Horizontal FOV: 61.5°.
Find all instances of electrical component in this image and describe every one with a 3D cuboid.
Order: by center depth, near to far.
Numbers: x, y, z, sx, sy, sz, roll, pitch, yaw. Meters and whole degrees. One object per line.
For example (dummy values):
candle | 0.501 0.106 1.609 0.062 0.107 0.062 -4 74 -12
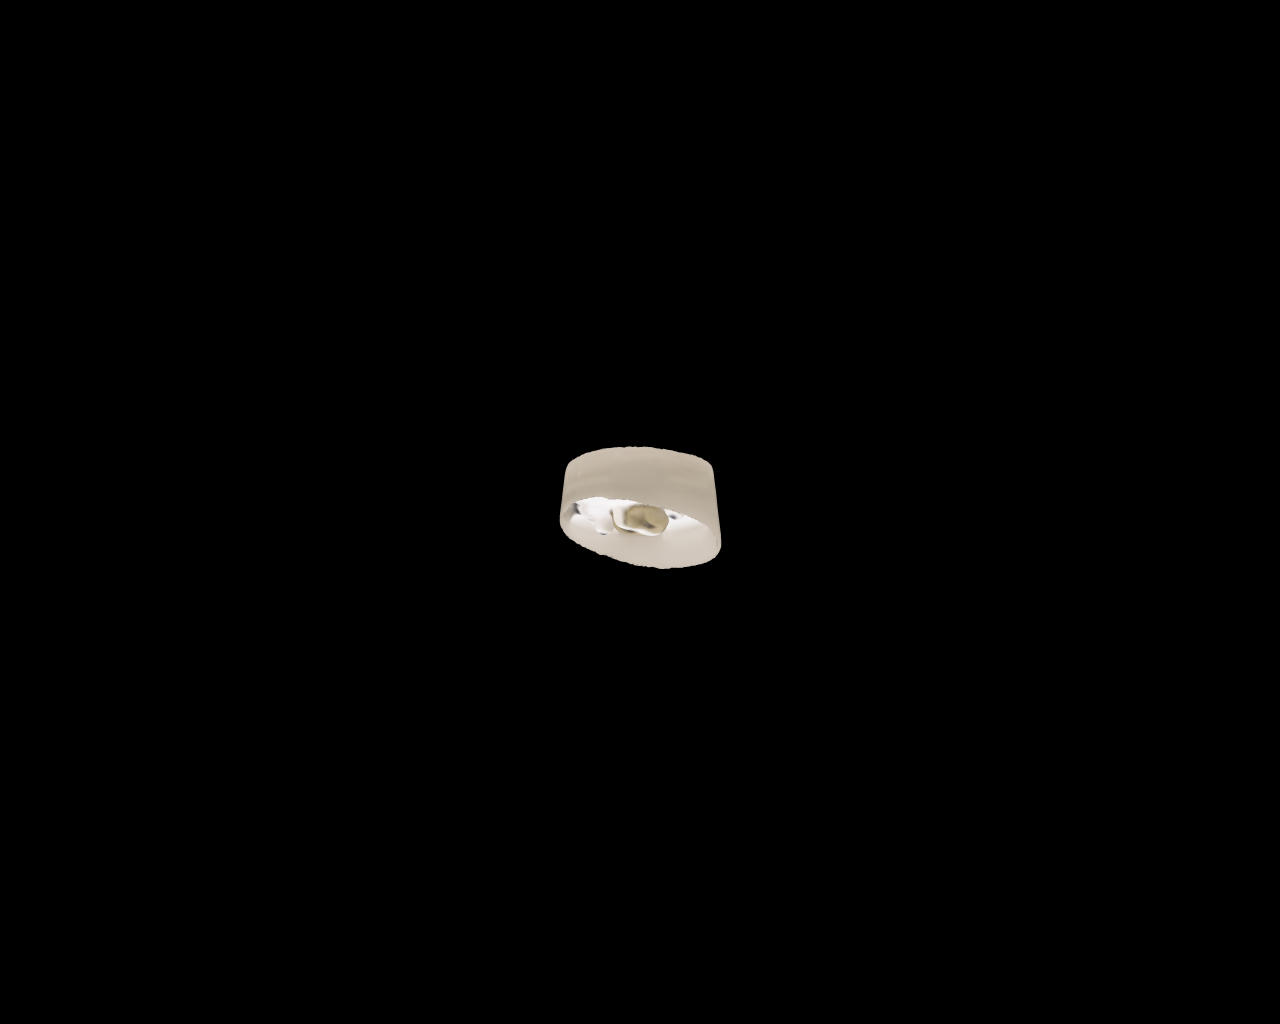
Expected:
electrical component | 0.001 -0.003 0.650 0.099 0.064 0.099 0 -15 0
